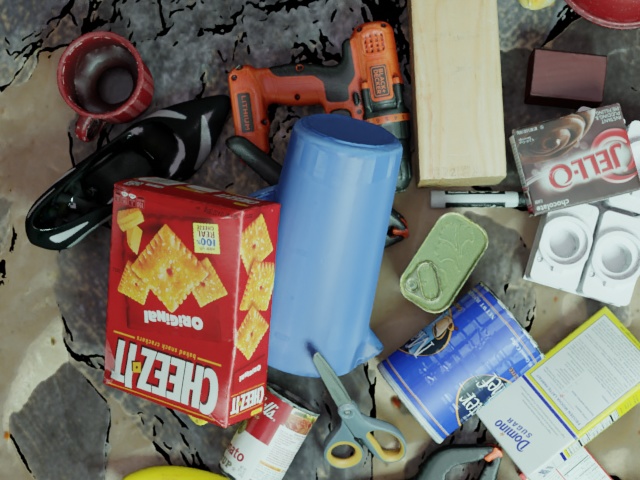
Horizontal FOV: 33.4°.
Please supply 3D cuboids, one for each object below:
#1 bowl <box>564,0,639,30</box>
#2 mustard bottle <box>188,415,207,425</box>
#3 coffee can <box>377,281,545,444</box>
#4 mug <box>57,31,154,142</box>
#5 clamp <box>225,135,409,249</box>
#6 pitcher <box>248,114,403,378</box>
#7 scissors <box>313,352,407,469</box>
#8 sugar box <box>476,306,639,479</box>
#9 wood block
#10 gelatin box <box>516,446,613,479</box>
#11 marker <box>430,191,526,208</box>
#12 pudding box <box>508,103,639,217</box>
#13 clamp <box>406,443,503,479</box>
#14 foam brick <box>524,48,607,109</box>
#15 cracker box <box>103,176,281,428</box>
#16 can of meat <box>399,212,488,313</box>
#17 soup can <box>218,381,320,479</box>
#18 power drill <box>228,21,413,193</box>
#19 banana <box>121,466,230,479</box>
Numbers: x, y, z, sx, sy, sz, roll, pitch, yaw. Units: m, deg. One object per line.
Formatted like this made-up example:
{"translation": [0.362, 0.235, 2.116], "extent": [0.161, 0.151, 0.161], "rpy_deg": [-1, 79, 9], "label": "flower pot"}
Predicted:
{"translation": [0.327, -0.308, 1.127], "extent": [0.162, 0.055, 0.162], "rpy_deg": [0, 88, 5], "label": "bowl"}
{"translation": [-0.150, 0.097, 1.144], "extent": [0.096, 0.058, 0.191], "rpy_deg": [-40, 85, 16], "label": "mustard bottle"}
{"translation": [0.144, 0.125, 1.096], "extent": [0.140, 0.103, 0.103], "rpy_deg": [-39, 85, 1], "label": "coffee can"}
{"translation": [-0.231, -0.160, 1.152], "extent": [0.093, 0.081, 0.117], "rpy_deg": [21, 89, 5], "label": "mug"}
{"translation": [-0.013, -0.014, 1.138], "extent": [0.210, 0.036, 0.165], "rpy_deg": [12, 114, -4], "label": "clamp"}
{"translation": [-0.007, 0.001, 1.058], "extent": [0.149, 0.145, 0.243], "rpy_deg": [-4, 117, -35], "label": "pitcher"}
{"translation": [0.015, 0.182, 1.087], "extent": [0.096, 0.201, 0.016], "rpy_deg": [-28, 41, 22], "label": "scissors"}
{"translation": [0.258, 0.160, 1.100], "extent": [0.176, 0.048, 0.093], "rpy_deg": [-40, 58, 4], "label": "sugar box"}
{"translation": [0.142, -0.162, 1.117], "extent": [0.090, 0.091, 0.206], "rpy_deg": [-3, 87, 4], "label": "wood block"}
{"translation": [0.262, 0.256, 1.116], "extent": [0.073, 0.030, 0.089], "rpy_deg": [-40, 84, 0], "label": "gelatin box"}
{"translation": [0.179, -0.044, 1.144], "extent": [0.121, 0.020, 0.020], "rpy_deg": [0, 87, 5], "label": "marker"}
{"translation": [0.254, -0.079, 1.067], "extent": [0.113, 0.039, 0.090], "rpy_deg": [-14, 86, 3], "label": "pudding box"}
{"translation": [0.115, 0.265, 1.125], "extent": [0.120, 0.039, 0.171], "rpy_deg": [42, 94, 0], "label": "clamp"}
{"translation": [0.259, -0.169, 1.126], "extent": [0.078, 0.053, 0.051], "rpy_deg": [7, 87, 4], "label": "foam brick"}
{"translation": [-0.129, 0.056, 1.041], "extent": [0.164, 0.072, 0.214], "rpy_deg": [13, 104, 31], "label": "cracker box"}
{"translation": [0.127, 0.024, 1.112], "extent": [0.057, 0.084, 0.102], "rpy_deg": [33, 90, 5], "label": "can of meat"}
{"translation": [-0.054, 0.210, 1.126], "extent": [0.068, 0.068, 0.102], "rpy_deg": [30, 90, 5], "label": "soup can"}
{"translation": [0.002, -0.131, 1.146], "extent": [0.187, 0.057, 0.184], "rpy_deg": [-9, 90, 3], "label": "power drill"}
{"translation": [-0.128, 0.273, 1.129], "extent": [0.198, 0.069, 0.037], "rpy_deg": [7, 122, 10], "label": "banana"}
